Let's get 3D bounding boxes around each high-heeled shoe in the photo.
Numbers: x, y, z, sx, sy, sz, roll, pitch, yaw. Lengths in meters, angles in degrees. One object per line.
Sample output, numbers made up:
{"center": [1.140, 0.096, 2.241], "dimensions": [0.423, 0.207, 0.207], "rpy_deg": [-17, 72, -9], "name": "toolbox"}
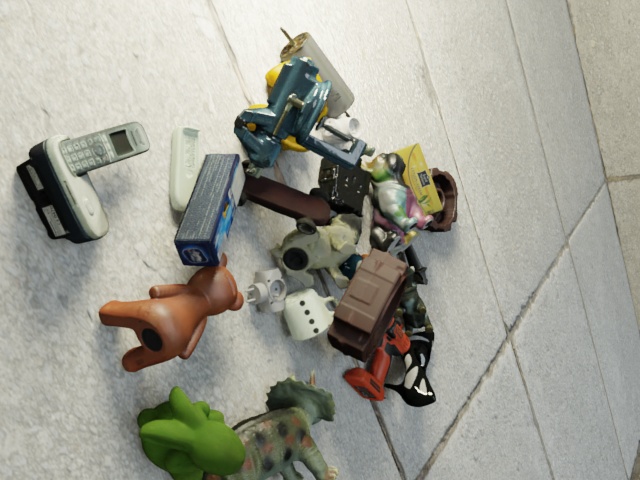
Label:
{"center": [0.253, 0.291, 1.263], "dimensions": [0.249, 0.145, 0.086], "rpy_deg": [-42, 117, -38], "name": "high-heeled shoe"}

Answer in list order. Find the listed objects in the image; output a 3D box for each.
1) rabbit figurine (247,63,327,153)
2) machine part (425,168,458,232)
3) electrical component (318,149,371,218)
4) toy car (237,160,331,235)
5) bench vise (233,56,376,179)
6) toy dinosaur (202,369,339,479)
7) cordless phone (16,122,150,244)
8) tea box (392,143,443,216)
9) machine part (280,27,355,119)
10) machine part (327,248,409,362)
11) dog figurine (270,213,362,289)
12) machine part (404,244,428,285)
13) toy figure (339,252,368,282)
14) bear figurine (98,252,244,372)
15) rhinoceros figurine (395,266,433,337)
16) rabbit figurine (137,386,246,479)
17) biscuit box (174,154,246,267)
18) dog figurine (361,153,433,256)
{"center": [-0.075, -0.240, 1.019], "dimensions": [0.173, 0.122, 0.162], "rpy_deg": [-42, 126, -25], "name": "rabbit figurine"}
{"center": [0.299, -0.103, 1.417], "dimensions": [0.179, 0.056, 0.179], "rpy_deg": [4, 84, -45], "name": "machine part"}
{"center": [0.052, -0.124, 1.158], "dimensions": [0.114, 0.058, 0.134], "rpy_deg": [22, 71, -45], "name": "electrical component"}
{"center": [-0.078, -0.076, 0.970], "dimensions": [0.202, 0.053, 0.089], "rpy_deg": [20, 60, -2], "name": "toy car"}
{"center": [-0.021, -0.182, 0.927], "dimensions": [0.240, 0.129, 0.223], "rpy_deg": [25, 89, -15], "name": "bench vise"}
{"center": [-0.106, 0.362, 0.910], "dimensions": [0.405, 0.131, 0.192], "rpy_deg": [-19, 88, -41], "name": "toy dinosaur"}
{"center": [-0.308, -0.087, 0.762], "dimensions": [0.184, 0.089, 0.146], "rpy_deg": [-36, 111, -47], "name": "cordless phone"}
{"center": [0.223, -0.139, 1.286], "dimensions": [0.068, 0.098, 0.169], "rpy_deg": [-20, 94, -3], "name": "tea box"}
{"center": [-0.003, -0.335, 1.106], "dimensions": [0.243, 0.079, 0.079], "rpy_deg": [47, 55, -33], "name": "machine part"}
{"center": [0.100, 0.134, 1.069], "dimensions": [0.201, 0.087, 0.201], "rpy_deg": [-60, 165, -17], "name": "machine part"}
{"center": [-0.001, 0.000, 1.084], "dimensions": [0.191, 0.172, 0.121], "rpy_deg": [-82, -168, -64], "name": "dog figurine"}
{"center": [0.224, 0.046, 1.317], "dimensions": [0.039, 0.084, 0.138], "rpy_deg": [-21, 90, -13], "name": "machine part"}
{"center": [0.088, 0.061, 1.180], "dimensions": [0.154, 0.058, 0.064], "rpy_deg": [7, 125, -46], "name": "toy figure"}
{"center": [-0.216, 0.102, 0.834], "dimensions": [0.120, 0.132, 0.196], "rpy_deg": [69, 28, -17], "name": "bear figurine"}
{"center": [0.215, 0.141, 1.272], "dimensions": [0.112, 0.073, 0.190], "rpy_deg": [-79, 150, -54], "name": "rhinoceros figurine"}
{"center": [-0.181, 0.284, 0.790], "dimensions": [0.159, 0.170, 0.121], "rpy_deg": [55, 50, -28], "name": "rabbit figurine"}
{"center": [-0.173, -0.052, 0.859], "dimensions": [0.059, 0.063, 0.203], "rpy_deg": [81, 14, -48], "name": "biscuit box"}
{"center": [0.147, -0.090, 1.230], "dimensions": [0.108, 0.191, 0.219], "rpy_deg": [-9, 58, -44], "name": "dog figurine"}
